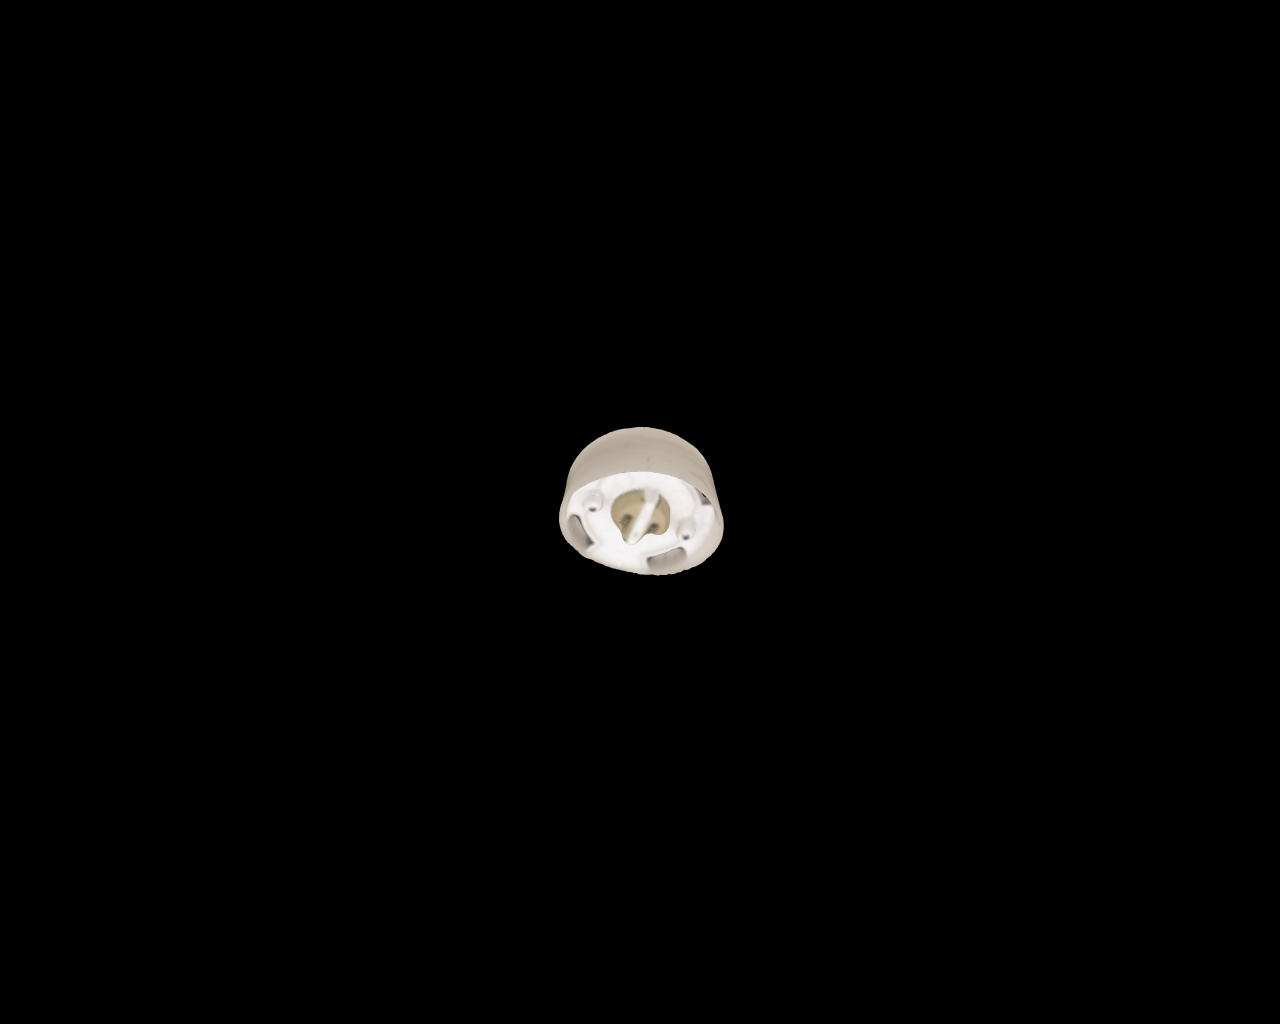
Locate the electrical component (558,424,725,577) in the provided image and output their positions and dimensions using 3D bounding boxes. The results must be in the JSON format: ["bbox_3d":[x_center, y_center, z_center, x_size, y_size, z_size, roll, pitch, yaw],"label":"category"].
[{"bbox_3d":[0.001,-0.003,0.650,0.099,0.099,0.064,0,38,0],"label":"electrical component"}]
